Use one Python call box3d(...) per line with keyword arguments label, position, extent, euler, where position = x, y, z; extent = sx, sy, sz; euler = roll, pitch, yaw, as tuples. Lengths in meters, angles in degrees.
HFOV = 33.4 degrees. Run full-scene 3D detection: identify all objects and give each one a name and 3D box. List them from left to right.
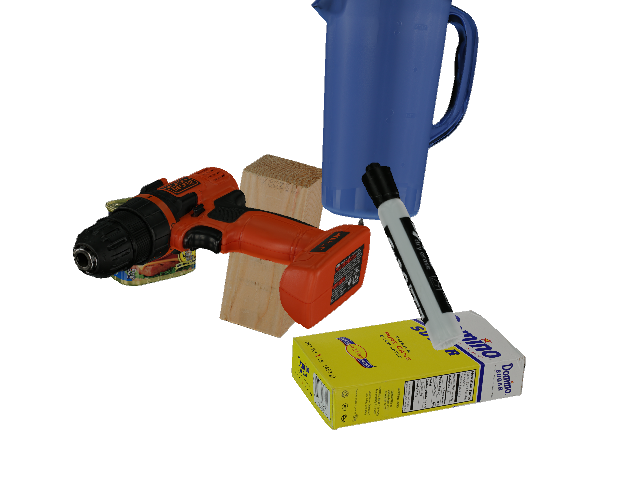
box3d(label="can of meat", position=(-0.184, -0.003, 1.176), extent=(0.101, 0.084, 0.058), euler=(-12, 24, -39))
box3d(label="power drill", position=(-0.070, 0.004, 0.822), extent=(0.188, 0.057, 0.184), euler=(21, 30, 23))
box3d(label="wood block", position=(-0.060, 0.005, 1.374), extent=(0.090, 0.206, 0.090), euler=(16, 22, 13))
box3d(label="pitcher", position=(0.074, -0.148, 1.148), extent=(0.149, 0.243, 0.144), euler=(9, 10, 25))
box3d(label="sugar box", position=(0.073, 0.106, 0.901), extent=(0.176, 0.048, 0.093), euler=(-10, 27, -20))
box3d(label="marker", position=(0.052, 0.006, 0.627), extent=(0.020, 0.121, 0.020), euler=(-18, -22, -8))
